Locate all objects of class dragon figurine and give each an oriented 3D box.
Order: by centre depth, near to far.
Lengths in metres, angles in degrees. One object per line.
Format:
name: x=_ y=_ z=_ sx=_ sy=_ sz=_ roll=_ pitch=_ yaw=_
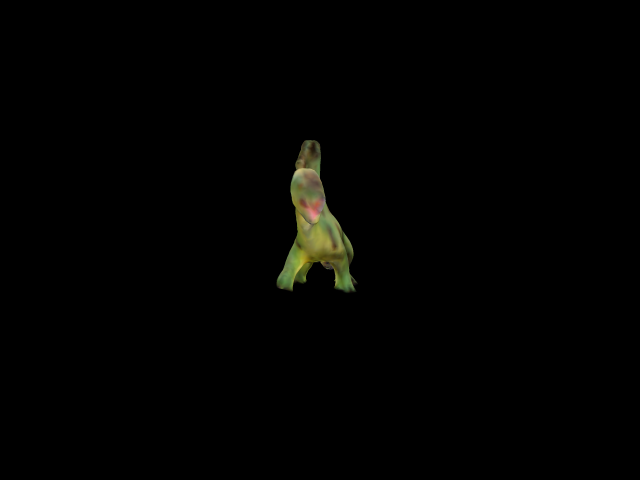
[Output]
dragon figurine: x=0.003 y=-0.043 z=0.850 sx=0.122 sy=0.242 sz=0.412 roll=0 pitch=4 yaw=4
